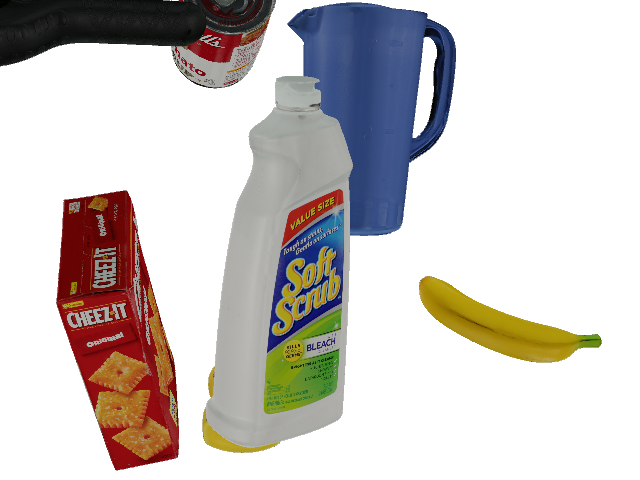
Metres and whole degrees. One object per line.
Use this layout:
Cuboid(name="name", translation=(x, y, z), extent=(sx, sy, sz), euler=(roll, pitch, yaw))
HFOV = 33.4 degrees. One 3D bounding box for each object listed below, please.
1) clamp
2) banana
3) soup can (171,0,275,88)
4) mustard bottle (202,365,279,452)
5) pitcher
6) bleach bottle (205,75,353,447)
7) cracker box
Cuboid(name="clamp", translation=(-0.164, -0.134, 0.605), extent=(0.171, 0.039, 0.120), euler=(-11, 31, -28))
Cuboid(name="banana", translation=(0.158, 0.076, 0.997), extent=(0.198, 0.037, 0.069), euler=(21, 15, 37))
Cuboid(name="soup can", translation=(-0.074, -0.163, 0.794), extent=(0.068, 0.068, 0.102), euler=(0, -15, -12))
Cuboid(name="mustard bottle", translation=(-0.095, 0.189, 1.348), extent=(0.096, 0.058, 0.191), euler=(-2, 26, 0))
Cuboid(name="pitcher", translation=(0.052, -0.132, 1.153), extent=(0.149, 0.243, 0.144), euler=(7, 11, 25))
Cuboid(name="bleach bottle", translation=(-0.027, 0.012, 0.747), extent=(0.102, 0.251, 0.068), euler=(-10, 21, -35))
Cuboid(name="cracker box", translation=(-0.190, 0.085, 1.022), extent=(0.072, 0.214, 0.164), euler=(-11, 36, -4))
